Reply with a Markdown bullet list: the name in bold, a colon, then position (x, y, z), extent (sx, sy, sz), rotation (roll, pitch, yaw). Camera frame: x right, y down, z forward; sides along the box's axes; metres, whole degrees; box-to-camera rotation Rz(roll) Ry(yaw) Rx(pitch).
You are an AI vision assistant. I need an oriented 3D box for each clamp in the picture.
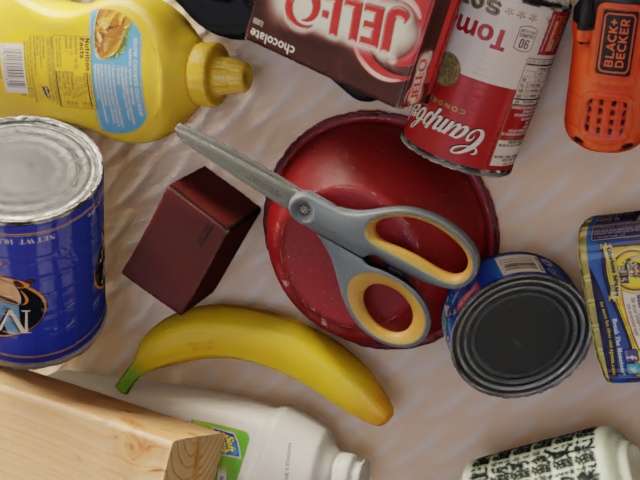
- **clamp**: position (-0.025, -0.147, 0.651), extent (0.172, 0.039, 0.120), rotation (7, 105, 24)

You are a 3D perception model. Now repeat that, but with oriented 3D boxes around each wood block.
- **wood block**: position (-0.181, 0.143, 0.708), extent (0.206, 0.090, 0.091), rotation (14, 88, 18)

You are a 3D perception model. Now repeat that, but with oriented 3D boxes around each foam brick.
- **foam brick**: position (-0.086, 0.001, 0.717), extent (0.053, 0.051, 0.078), rotation (37, 117, 7)

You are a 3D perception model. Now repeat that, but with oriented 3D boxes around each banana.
- **banana**: position (-0.043, 0.081, 0.729), extent (0.198, 0.037, 0.069), rotation (4, 93, 17)

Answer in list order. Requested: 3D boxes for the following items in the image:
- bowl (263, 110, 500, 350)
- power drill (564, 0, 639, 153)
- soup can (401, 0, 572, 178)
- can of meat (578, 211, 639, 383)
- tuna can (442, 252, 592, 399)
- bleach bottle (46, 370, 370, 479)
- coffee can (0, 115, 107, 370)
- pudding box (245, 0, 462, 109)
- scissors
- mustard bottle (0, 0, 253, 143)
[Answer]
- **bowl**: position (0.027, 0.003, 0.668), extent (0.162, 0.055, 0.162), rotation (8, 110, 21)
- **power drill**: position (0.221, -0.123, 0.527), extent (0.188, 0.057, 0.184), rotation (10, 121, 17)
- **soup can**: position (0.093, -0.095, 0.600), extent (0.068, 0.068, 0.102), rotation (23, 114, 14)
- **can of meat**: position (0.198, 0.031, 0.604), extent (0.084, 0.057, 0.102), rotation (-7, 104, 26)
- **tuna can**: position (0.116, 0.050, 0.638), extent (0.086, 0.034, 0.086), rotation (-2, 118, -5)
- **bleach bottle**: position (-0.088, 0.157, 0.761), extent (0.251, 0.068, 0.102), rotation (6, 99, 19)
- **coffee can**: position (-0.195, 0.003, 0.711), extent (0.103, 0.102, 0.140), rotation (24, 136, 14)
- **pudding box**: position (0.020, -0.133, 0.581), extent (0.114, 0.039, 0.090), rotation (30, 115, 29)
- **scissors**: position (-0.004, 0.001, 0.638), extent (0.202, 0.016, 0.096), rotation (17, 112, 18)
- **mustard bottle**: position (-0.134, -0.113, 0.696), extent (0.192, 0.058, 0.096), rotation (8, 111, 21)
